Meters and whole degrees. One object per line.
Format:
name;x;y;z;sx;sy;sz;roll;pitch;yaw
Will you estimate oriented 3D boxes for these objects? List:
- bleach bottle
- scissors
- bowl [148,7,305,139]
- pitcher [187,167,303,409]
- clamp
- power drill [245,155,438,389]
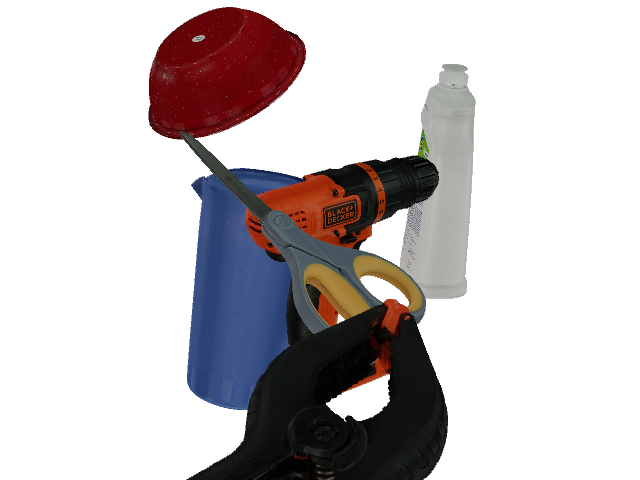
bleach bottle;0.136;-0.068;1.184;0.068;0.251;0.102;0;25;-10
scissors;-0.007;-0.004;0.668;0.096;0.016;0.202;-6;49;-36
bowl;-0.098;-0.164;0.975;0.162;0.055;0.162;-18;38;15
pitcher;-0.064;0.053;1.126;0.144;0.243;0.149;2;17;-25
clamp;0.008;0.090;0.400;0.120;0.039;0.171;27;50;19
power drill;0.024;0.028;0.893;0.184;0.188;0.057;-16;24;-31
